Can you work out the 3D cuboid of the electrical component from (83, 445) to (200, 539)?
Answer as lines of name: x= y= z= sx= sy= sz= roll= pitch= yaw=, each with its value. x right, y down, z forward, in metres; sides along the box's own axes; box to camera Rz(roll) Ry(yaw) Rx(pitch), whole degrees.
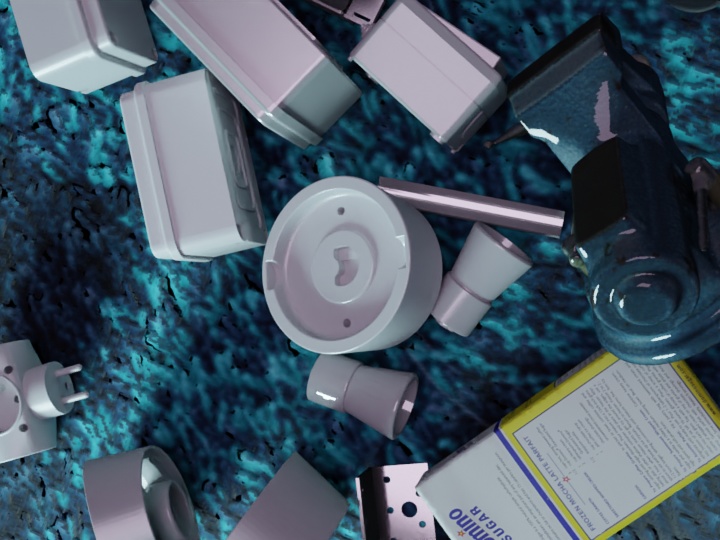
electrical component: x=-0.144 y=0.164 z=0.691 sx=0.064 sy=0.099 sz=0.099 roll=-20 pitch=85 yaw=6

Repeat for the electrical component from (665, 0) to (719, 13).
electrical component: x=0.201 y=-0.182 z=0.637 sx=0.055 sy=0.047 sz=0.055 roll=0 pitch=90 yaw=13

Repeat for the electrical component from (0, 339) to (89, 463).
electrical component: x=-0.223 y=0.085 z=0.733 sx=0.079 sy=0.044 sz=0.077 roll=-17 pitch=86 yaw=12

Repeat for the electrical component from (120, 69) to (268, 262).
electrical component: x=-0.105 y=-0.064 z=0.691 sx=0.057 sy=0.078 sz=0.113 roll=-13 pitch=87 yaw=9

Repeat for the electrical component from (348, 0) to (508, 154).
electrical component: x=0.042 y=-0.127 z=0.665 sx=0.096 sy=0.062 sz=0.061 roll=44 pitch=99 yaw=9

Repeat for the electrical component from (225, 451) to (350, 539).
electrical component: x=-0.049 y=0.173 z=0.665 sx=0.060 sy=0.108 sz=0.108 roll=37 pitch=97 yaw=4

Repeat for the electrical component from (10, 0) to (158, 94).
electrical component: x=-0.186 y=-0.181 z=0.709 sx=0.057 sy=0.078 sz=0.113 roll=-19 pitch=86 yaw=15

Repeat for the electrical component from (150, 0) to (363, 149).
electrical component: x=-0.061 y=-0.136 z=0.665 sx=0.056 sy=0.109 sz=0.108 roll=-45 pitch=81 yaw=6

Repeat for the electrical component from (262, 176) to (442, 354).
electrical component: x=0.000 y=0.000 z=0.670 sx=0.108 sy=0.060 sz=0.108 roll=-5 pitch=80 yaw=33

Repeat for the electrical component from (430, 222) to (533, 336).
electrical component: x=0.071 y=0.008 z=0.670 sx=0.044 sy=0.044 sz=0.065 roll=38 pitch=103 yaw=10

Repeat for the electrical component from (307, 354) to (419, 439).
electrical component: x=-0.001 y=0.076 z=0.686 sx=0.065 sy=0.044 sz=0.044 roll=18 pitch=94 yaw=17

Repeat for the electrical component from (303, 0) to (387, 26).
electrical component: x=-0.003 y=-0.225 z=0.675 sx=0.079 sy=0.063 sz=0.121 roll=28 pitch=96 yaw=11
